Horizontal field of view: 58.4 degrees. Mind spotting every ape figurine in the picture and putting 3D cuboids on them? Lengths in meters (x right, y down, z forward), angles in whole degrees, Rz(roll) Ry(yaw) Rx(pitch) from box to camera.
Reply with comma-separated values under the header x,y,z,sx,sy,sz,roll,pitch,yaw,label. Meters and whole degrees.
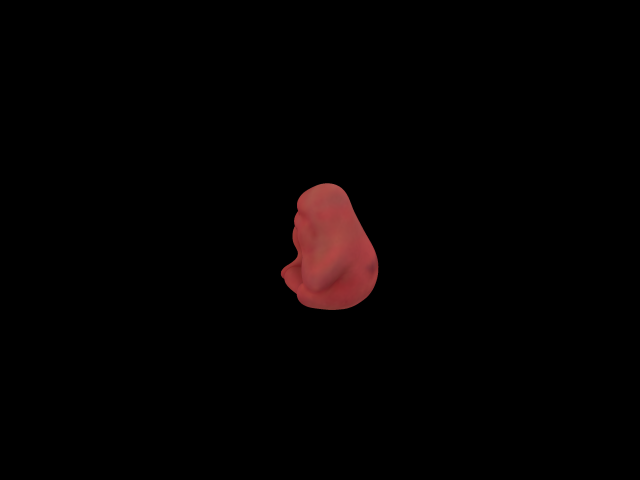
x,y,z,sx,sy,sz,roll,pitch,yaw,label
0.004,0.001,0.400,0.076,0.092,0.078,8,36,12,ape figurine
